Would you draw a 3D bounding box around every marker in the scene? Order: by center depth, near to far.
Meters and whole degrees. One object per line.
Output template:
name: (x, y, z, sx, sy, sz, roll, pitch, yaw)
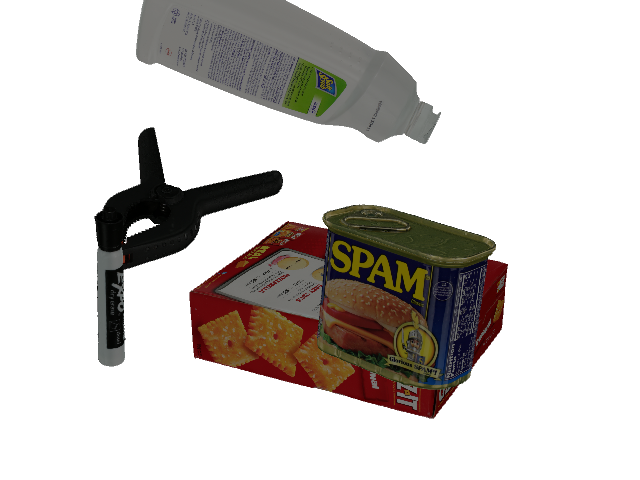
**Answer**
marker: (-0.144, 0.032, 0.730, 0.020, 0.121, 0.020, 4, 29, -3)

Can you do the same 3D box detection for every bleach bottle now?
bleach bottle: (-0.023, -0.141, 0.872, 0.251, 0.068, 0.103, 26, -35, 1)

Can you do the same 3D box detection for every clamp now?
clamp: (-0.157, -0.041, 1.048, 0.165, 0.036, 0.209, 24, 41, 21)

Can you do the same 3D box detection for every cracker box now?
cracker box: (0.026, 0.059, 0.878, 0.214, 0.072, 0.164, 11, 26, 25)

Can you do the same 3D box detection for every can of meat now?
can of meat: (0.047, 0.033, 0.632, 0.102, 0.084, 0.057, 19, 22, 36)
